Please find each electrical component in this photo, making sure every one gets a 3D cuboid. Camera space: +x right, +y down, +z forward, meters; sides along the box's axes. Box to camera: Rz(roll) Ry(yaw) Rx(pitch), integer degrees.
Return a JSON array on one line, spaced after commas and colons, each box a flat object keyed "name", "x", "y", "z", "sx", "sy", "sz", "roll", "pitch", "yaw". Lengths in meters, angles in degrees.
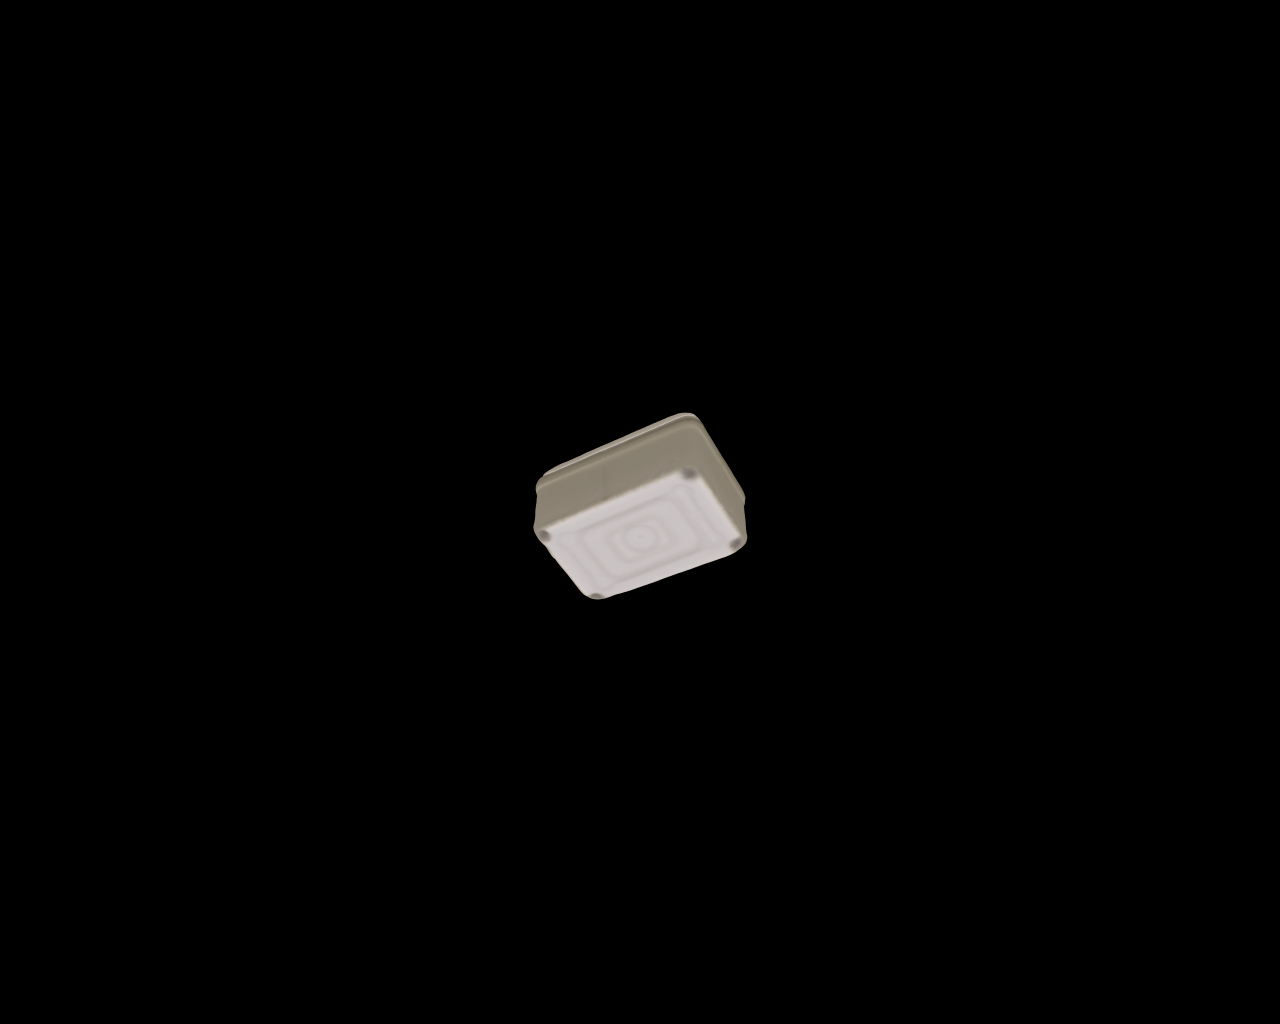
[{"name": "electrical component", "x": 0.001, "y": -0.003, "z": 0.650, "sx": 0.113, "sy": 0.078, "sz": 0.057, "roll": -22, "pitch": 38, "yaw": 18}]
